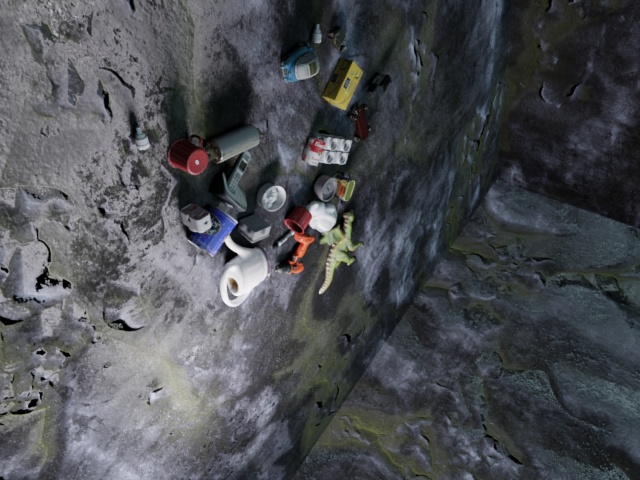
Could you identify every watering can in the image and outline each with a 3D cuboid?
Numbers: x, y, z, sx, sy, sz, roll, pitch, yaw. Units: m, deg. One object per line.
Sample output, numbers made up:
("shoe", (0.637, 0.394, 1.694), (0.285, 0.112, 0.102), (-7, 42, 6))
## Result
("watering can", (-0.277, 0.084, 1.882), (0.227, 0.105, 0.340), (-31, 136, -45))

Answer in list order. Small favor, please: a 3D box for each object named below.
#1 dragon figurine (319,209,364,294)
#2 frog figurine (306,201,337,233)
("dragon figurine", (0.064, 0.035, 2.423), (0.415, 0.123, 0.238), (-57, 131, -18))
("frog figurine", (0.007, -0.110, 2.179), (0.138, 0.124, 0.156), (-35, 155, -11))
